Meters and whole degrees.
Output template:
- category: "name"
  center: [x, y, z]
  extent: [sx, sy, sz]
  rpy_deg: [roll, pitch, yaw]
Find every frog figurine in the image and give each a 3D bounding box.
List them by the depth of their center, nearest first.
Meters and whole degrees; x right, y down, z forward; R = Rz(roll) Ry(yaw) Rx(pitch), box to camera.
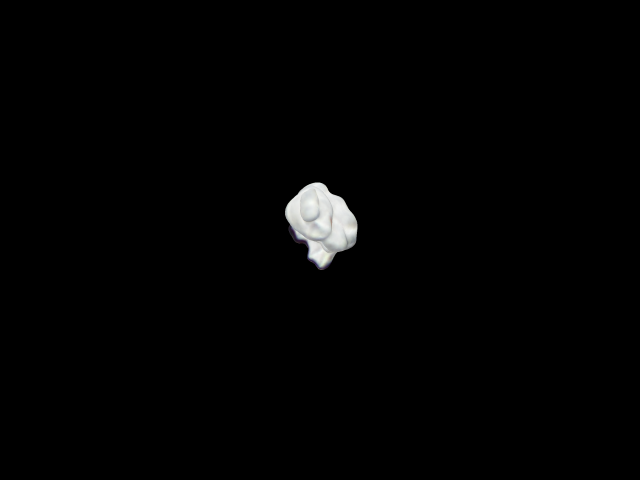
- category: "frog figurine"
  center: [0.003, -0.043, 0.850]
  extent: [0.123, 0.140, 0.156]
  rpy_deg: [-10, -35, -7]
